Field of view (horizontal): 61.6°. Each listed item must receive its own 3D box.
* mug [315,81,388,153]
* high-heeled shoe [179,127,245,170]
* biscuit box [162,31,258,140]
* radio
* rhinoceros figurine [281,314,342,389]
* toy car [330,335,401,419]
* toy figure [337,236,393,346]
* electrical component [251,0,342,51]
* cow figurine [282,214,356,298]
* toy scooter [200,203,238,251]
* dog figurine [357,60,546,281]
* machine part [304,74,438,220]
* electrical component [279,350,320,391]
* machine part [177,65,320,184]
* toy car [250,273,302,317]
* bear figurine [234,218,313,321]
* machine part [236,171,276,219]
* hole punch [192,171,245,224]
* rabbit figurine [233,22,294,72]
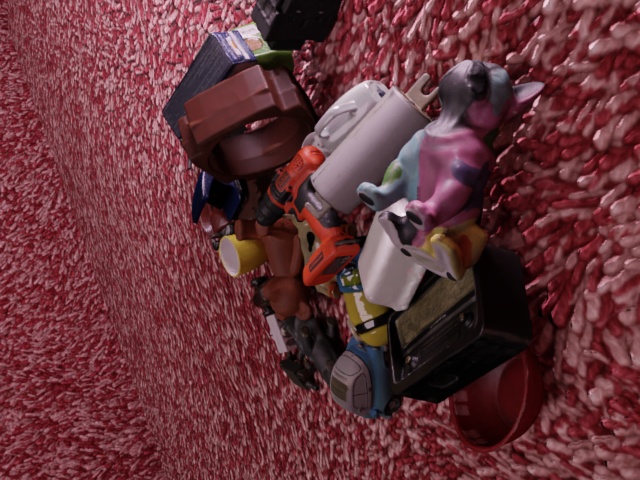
[{"bbox_3d":[0.048,-0.178,0.769,0.107,0.109,0.081,-43,62,38],"label":"mug"},{"bbox_3d":[-0.234,-0.250,1.192,0.249,0.086,0.145,-25,52,39],"label":"high-heeled shoe"},{"bbox_3d":[-0.183,-0.244,0.865,0.202,0.059,0.063,-36,87,43],"label":"biscuit box"},{"bbox_3d":[0.169,0.115,0.697,0.229,0.073,0.131,122,158,-49],"label":"radio"},{"bbox_3d":[-0.004,0.201,1.039,0.190,0.073,0.112,46,149,31],"label":"rhinoceros figurine"},{"bbox_3d":[0.070,0.241,0.918,0.109,0.103,0.161,25,126,47],"label":"toy car"},{"bbox_3d":[0.076,0.082,0.860,0.089,0.082,0.180,-3,99,56],"label":"toy figure"},{"bbox_3d":[-0.033,-0.342,0.797,0.058,0.115,0.134,65,146,19],"label":"electrical component"},{"bbox_3d":[-0.002,-0.003,0.934,0.127,0.085,0.194,4,108,48],"label":"cow figurine"},{"bbox_3d":[-0.233,-0.056,1.246,0.184,0.075,0.135,-28,80,60],"label":"toy scooter"},{"bbox_3d":[0.162,-0.086,0.602,0.109,0.219,0.191,30,166,50],"label":"dog figurine"},{"bbox_3d":[0.069,-0.117,0.721,0.243,0.079,0.079,-47,62,19],"label":"machine part"},{"bbox_3d":[-0.043,0.277,1.150,0.078,0.045,0.102,53,155,-21],"label":"electrical component"},{"bbox_3d":[-0.109,-0.182,0.870,0.201,0.201,0.087,-23,74,11],"label":"machine part"},{"bbox_3d":[-0.094,0.102,1.137,0.202,0.053,0.089,-35,72,56],"label":"toy car"},{"bbox_3d":[-0.083,0.056,1.008,0.120,0.132,0.195,-5,81,52],"label":"bear figurine"},{"bbox_3d":[-0.149,-0.115,1.115,0.180,0.056,0.179,28,126,48],"label":"machine part"},{"bbox_3d":[-0.223,-0.102,1.103,0.116,0.092,0.142,67,151,19],"label":"hole punch"},{"bbox_3d":[-0.127,-0.271,0.953,0.121,0.159,0.170,42,151,24],"label":"rabbit figurine"}]
